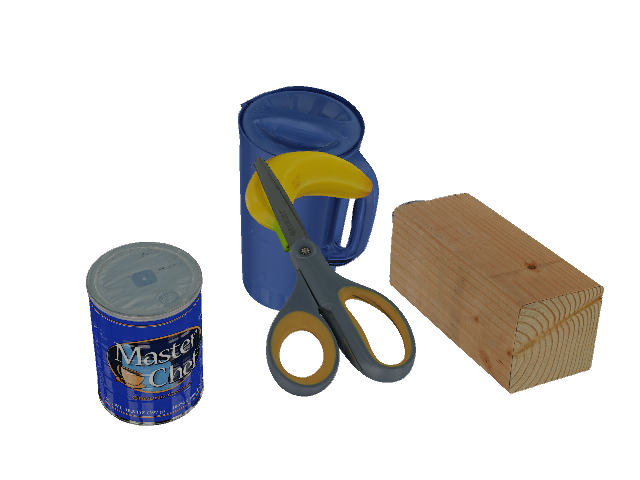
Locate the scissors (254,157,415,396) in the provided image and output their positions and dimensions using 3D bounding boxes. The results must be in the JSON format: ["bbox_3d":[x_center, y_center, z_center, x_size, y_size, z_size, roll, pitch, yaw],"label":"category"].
[{"bbox_3d":[-0.021,0.023,0.669,0.096,0.016,0.202,-29,53,-22],"label":"scissors"}]

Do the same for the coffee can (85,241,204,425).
[{"bbox_3d":[-0.160,0.087,0.991,0.103,0.140,0.103,2,39,-2],"label":"coffee can"}]

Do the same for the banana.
[{"bbox_3d":[-0.014,-0.041,0.856,0.037,0.069,0.197,-34,2,27],"label":"banana"}]

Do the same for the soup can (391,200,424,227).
[{"bbox_3d":[0.124,0.011,1.328,0.068,0.102,0.068,-3,34,2],"label":"soup can"}]

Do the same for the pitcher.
[{"bbox_3d":[-0.021,-0.033,1.179,0.145,0.243,0.149,1,42,-5],"label":"pitcher"}]

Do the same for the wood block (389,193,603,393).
[{"bbox_3d":[0.155,0.041,0.992,0.090,0.090,0.206,-12,30,-24],"label":"wood block"}]
